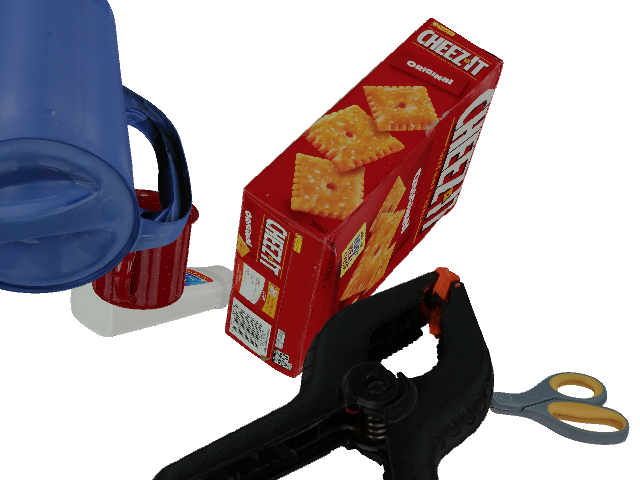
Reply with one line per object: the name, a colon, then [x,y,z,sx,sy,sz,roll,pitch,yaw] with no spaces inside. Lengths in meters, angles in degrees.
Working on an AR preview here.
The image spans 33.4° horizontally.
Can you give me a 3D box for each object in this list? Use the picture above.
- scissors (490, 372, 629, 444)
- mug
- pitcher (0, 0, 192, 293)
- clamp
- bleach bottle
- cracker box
scissors: [0.168,0.133,0.934,0.202,0.016,0.096,13,29,11]
mug: [-0.158,0.013,0.928,0.093,0.081,0.117,9,22,-2]
pitcher: [-0.188,-0.088,0.757,0.145,0.243,0.149,-22,-46,10]
clamp: [0.028,0.077,0.421,0.120,0.039,0.171,29,51,21]
bleach bottle: [-0.210,0.071,1.472,0.250,0.068,0.103,-10,26,-44]
cracker box: [0.030,-0.027,0.735,0.072,0.164,0.213,34,55,16]
